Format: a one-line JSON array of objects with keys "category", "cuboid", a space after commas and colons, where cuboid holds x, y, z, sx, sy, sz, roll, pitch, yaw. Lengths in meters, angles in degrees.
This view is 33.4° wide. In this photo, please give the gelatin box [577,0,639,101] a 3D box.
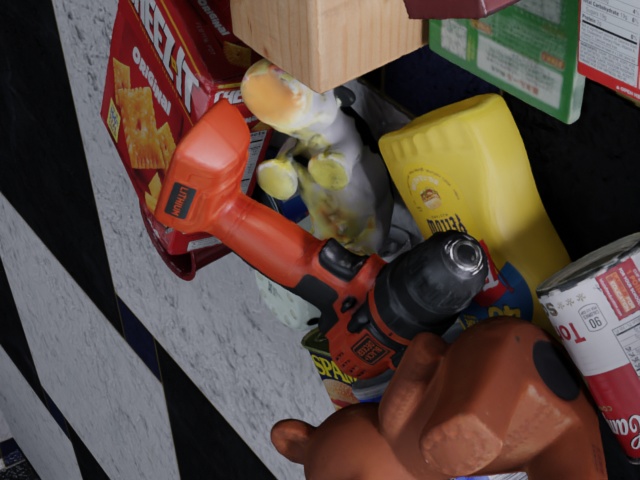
[{"category": "gelatin box", "cuboid": [0.150, -0.104, 0.467, 0.073, 0.030, 0.089, 37, 145, 43]}]

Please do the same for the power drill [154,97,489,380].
[{"category": "power drill", "cuboid": [-0.004, 0.001, 0.631, 0.187, 0.057, 0.185, 38, 151, 1]}]

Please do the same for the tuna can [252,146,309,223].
[{"category": "tuna can", "cuboid": [-0.040, -0.033, 0.886, 0.086, 0.033, 0.086, 43, 149, 34]}]

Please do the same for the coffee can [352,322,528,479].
[{"category": "coffee can", "cuboid": [0.099, 0.137, 0.720, 0.140, 0.102, 0.103, 62, 155, -1]}]

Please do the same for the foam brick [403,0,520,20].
[{"category": "foam brick", "cuboid": [0.077, -0.136, 0.482, 0.053, 0.078, 0.051, 17, 129, 53]}]

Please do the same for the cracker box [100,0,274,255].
[{"category": "cracker box", "cuboid": [-0.106, -0.114, 0.832, 0.164, 0.072, 0.214, 61, 151, 25]}]

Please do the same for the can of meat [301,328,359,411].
[{"category": "can of meat", "cuboid": [0.040, 0.110, 0.856, 0.102, 0.057, 0.084, 7, 124, 61]}]

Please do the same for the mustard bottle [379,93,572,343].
[{"category": "mustard bottle", "cuboid": [0.106, 0.013, 0.633, 0.096, 0.058, 0.191, -11, 107, 60]}]

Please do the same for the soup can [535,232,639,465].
[{"category": "soup can", "cuboid": [0.165, 0.055, 0.553, 0.102, 0.068, 0.069, 61, 155, 1]}]

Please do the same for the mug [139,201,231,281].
[{"category": "mug", "cuboid": [-0.106, -0.015, 0.970, 0.093, 0.081, 0.117, 51, 152, 21]}]

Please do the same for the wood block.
[{"category": "wood block", "cuboid": [0.004, -0.197, 0.573, 0.090, 0.090, 0.206, 41, 147, 37]}]
